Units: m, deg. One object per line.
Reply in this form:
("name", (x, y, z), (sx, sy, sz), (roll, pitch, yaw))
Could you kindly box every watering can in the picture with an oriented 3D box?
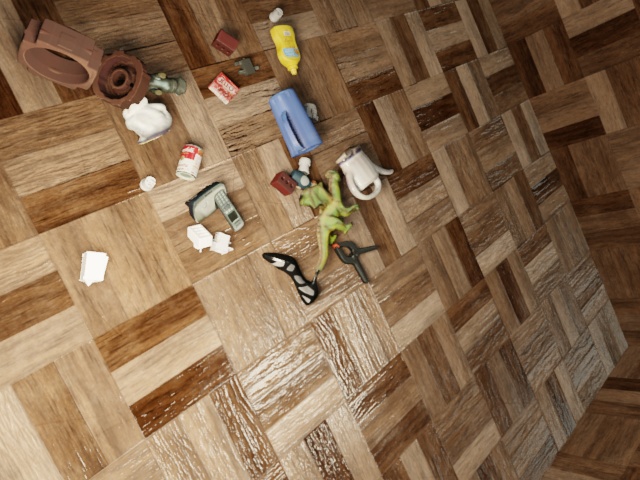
("watering can", (0.186, -0.293, 2.133), (0.102, 0.223, 0.354), (-30, 9, 38))

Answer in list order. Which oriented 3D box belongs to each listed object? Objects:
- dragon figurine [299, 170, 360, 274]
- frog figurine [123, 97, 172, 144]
("dragon figurine", (0.006, -0.098, 1.941), (0.240, 0.418, 0.121), (41, -32, -24))
("frog figurine", (-0.550, -0.395, 1.622), (0.138, 0.157, 0.123), (-31, 21, -16))
